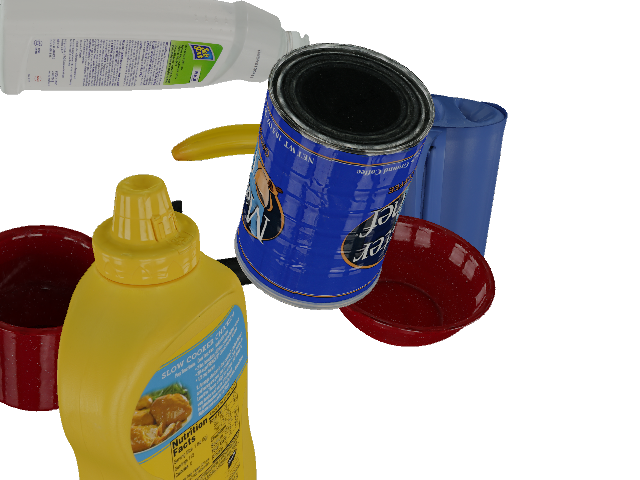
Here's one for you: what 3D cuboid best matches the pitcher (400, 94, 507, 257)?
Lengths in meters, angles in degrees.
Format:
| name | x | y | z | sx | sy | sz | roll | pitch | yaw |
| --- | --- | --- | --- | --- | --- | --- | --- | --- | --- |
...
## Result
| name | x | y | z | sx | sy | sz | roll | pitch | yaw |
| --- | --- | --- | --- | --- | --- | --- | --- | --- | --- |
| pitcher | 0.137 | -0.040 | 1.249 | 0.149 | 0.243 | 0.145 | -7 | 25 | -20 |

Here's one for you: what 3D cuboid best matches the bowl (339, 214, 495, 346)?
| name | x | y | z | sx | sy | sz | roll | pitch | yaw |
| --- | --- | --- | --- | --- | --- | --- | --- | --- | --- |
| bowl | 0.074 | 0.045 | 0.971 | 0.162 | 0.055 | 0.162 | 6 | 38 | -5 |

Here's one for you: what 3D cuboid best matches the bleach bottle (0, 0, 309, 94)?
| name | x | y | z | sx | sy | sz | roll | pitch | yaw |
| --- | --- | --- | --- | --- | --- | --- | --- | --- | --- |
| bleach bottle | -0.136 | -0.162 | 0.887 | 0.250 | 0.068 | 0.103 | 2 | -27 | -15 |

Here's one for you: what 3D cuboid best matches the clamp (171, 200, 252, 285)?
| name | x | y | z | sx | sy | sz | roll | pitch | yaw |
| --- | --- | --- | --- | --- | --- | --- | --- | --- | --- |
| clamp | -0.136 | 0.027 | 1.009 | 0.165 | 0.036 | 0.209 | 25 | 37 | 29 |

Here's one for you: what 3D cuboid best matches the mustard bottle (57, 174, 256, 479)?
| name | x | y | z | sx | sy | sz | roll | pitch | yaw |
| --- | --- | --- | --- | --- | --- | --- | --- | --- | --- |
| mustard bottle | -0.066 | 0.062 | 0.444 | 0.058 | 0.192 | 0.096 | 17 | 34 | 27 |

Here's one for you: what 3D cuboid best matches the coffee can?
| name | x | y | z | sx | sy | sz | roll | pitch | yaw |
| --- | --- | --- | --- | --- | --- | --- | --- | --- | --- |
| coffee can | 0.005 | -0.039 | 0.682 | 0.102 | 0.103 | 0.140 | 0 | -43 | -16 |

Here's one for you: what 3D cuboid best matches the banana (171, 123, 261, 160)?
| name | x | y | z | sx | sy | sz | roll | pitch | yaw |
| --- | --- | --- | --- | --- | --- | --- | --- | --- | --- |
| banana | -0.078 | -0.113 | 1.277 | 0.198 | 0.037 | 0.069 | 8 | 40 | 16 |

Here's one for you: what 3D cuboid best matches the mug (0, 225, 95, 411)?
| name | x | y | z | sx | sy | sz | roll | pitch | yaw |
| --- | --- | --- | --- | --- | --- | --- | --- | --- | --- |
| mug | -0.181 | 0.056 | 0.652 | 0.093 | 0.082 | 0.117 | 36 | 46 | 24 |
